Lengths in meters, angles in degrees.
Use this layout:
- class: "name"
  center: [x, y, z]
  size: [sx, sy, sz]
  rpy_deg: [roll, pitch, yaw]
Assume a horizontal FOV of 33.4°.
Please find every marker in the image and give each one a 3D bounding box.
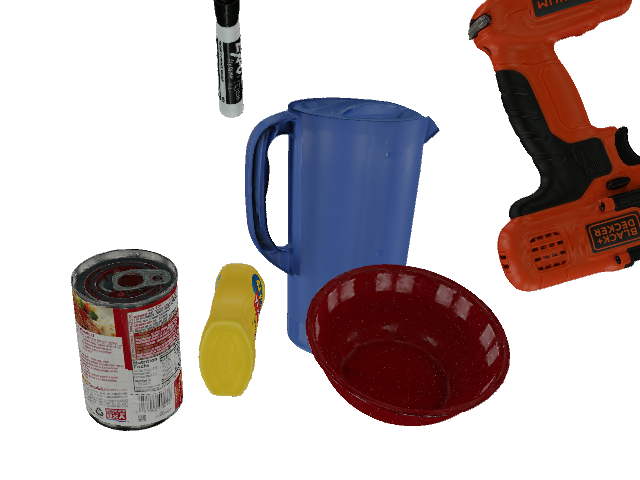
- class: "marker"
  center: [-0.067, -0.138, 0.786]
  size: [0.020, 0.020, 0.121]
  rpy_deg: [0, -36, -2]

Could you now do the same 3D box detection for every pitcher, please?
- class: "pitcher"
  center: [0.018, -0.014, 1.025]
  size: [0.149, 0.243, 0.144]
  rpy_deg: [10, 17, 22]

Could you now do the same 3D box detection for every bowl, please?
- class: "bowl"
  center: [0.064, 0.092, 0.843]
  size: [0.162, 0.055, 0.162]
  rpy_deg: [6, 40, -6]

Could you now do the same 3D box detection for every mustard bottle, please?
- class: "mustard bottle"
  center: [-0.094, 0.080, 1.173]
  size: [0.058, 0.096, 0.191]
  rpy_deg: [1, 28, 1]

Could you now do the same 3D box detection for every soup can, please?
- class: "soup can"
  center: [-0.126, 0.066, 0.706]
  size: [0.068, 0.102, 0.068]
  rpy_deg: [1, 30, -1]

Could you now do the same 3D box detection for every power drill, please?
- class: "power drill"
  center: [0.183, -0.076, 0.667]
  size: [0.184, 0.187, 0.057]
  rpy_deg: [-16, -2, -4]
